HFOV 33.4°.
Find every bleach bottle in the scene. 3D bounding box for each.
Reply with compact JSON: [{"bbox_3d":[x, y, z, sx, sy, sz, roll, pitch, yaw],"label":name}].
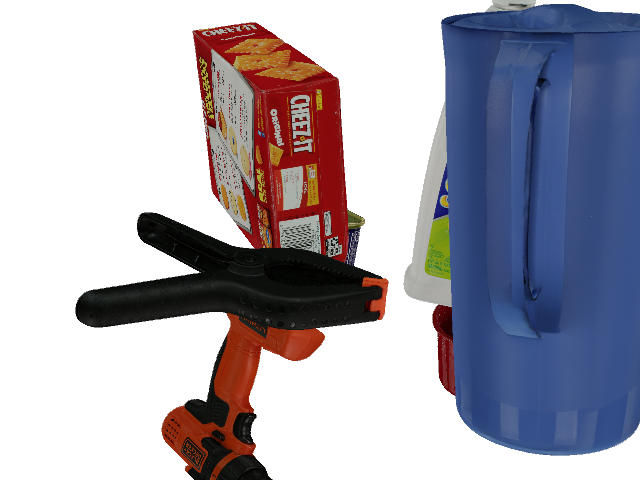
[{"bbox_3d":[0.125,-0.072,0.811,0.103,0.251,0.068,10,23,15],"label":"bleach bottle"}]

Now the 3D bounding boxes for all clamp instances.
[{"bbox_3d":[-0.058,0.024,0.774,0.210,0.036,0.164,5,24,-2],"label":"clamp"}]

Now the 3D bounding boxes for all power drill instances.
[{"bbox_3d":[-0.066,0.157,1.012,0.057,0.188,0.185,14,12,-47],"label":"power drill"}]

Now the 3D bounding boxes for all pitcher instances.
[{"bbox_3d":[0.128,-0.006,0.591,0.149,0.243,0.145,-7,17,-19],"label":"pitcher"}]

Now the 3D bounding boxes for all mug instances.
[{"bbox_3d":[0.169,0.105,1.110,0.093,0.081,0.117,16,38,28],"label":"mug"}]

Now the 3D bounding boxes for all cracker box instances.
[{"bbox_3d":[-0.045,-0.087,0.930,0.072,0.164,0.214,-12,26,-16],"label":"cracker box"}]

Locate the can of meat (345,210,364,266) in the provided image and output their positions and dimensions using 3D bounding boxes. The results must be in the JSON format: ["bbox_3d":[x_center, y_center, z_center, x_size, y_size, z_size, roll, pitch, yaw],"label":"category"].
[{"bbox_3d":[-0.006,0.005,1.124,0.057,0.084,0.102,-4,21,-37],"label":"can of meat"}]
